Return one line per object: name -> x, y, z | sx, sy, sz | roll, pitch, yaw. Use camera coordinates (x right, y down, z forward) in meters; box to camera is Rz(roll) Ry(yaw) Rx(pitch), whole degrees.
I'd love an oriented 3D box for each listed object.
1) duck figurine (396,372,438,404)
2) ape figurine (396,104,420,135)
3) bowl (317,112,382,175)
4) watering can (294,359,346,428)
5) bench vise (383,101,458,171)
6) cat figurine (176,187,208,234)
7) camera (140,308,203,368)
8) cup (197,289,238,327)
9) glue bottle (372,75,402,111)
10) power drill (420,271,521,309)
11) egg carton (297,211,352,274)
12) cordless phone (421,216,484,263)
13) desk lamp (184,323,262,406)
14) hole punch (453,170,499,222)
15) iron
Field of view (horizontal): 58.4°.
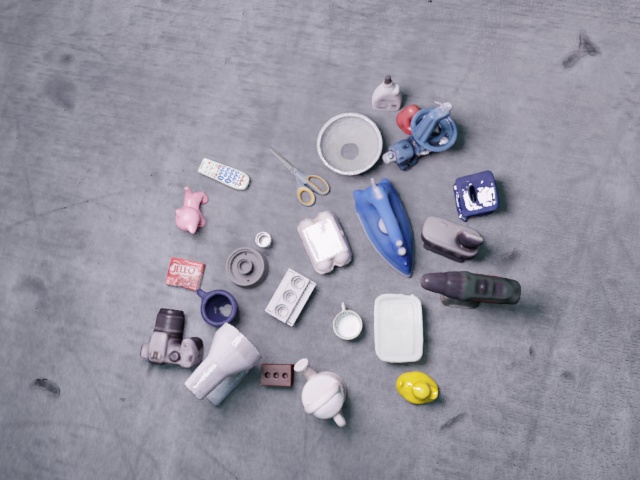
duck figurine -> 0.235, 0.358, 1.375 | 0.104, 0.086, 0.077 | 15, 82, 7
ape figurine -> 0.236, -0.318, 1.479 | 0.076, 0.092, 0.078 | 22, 83, 8
bowl -> 0.078, -0.240, 1.487 | 0.167, 0.075, 0.167 | -1, 81, 4
watering can -> 0.002, 0.360, 1.337 | 0.172, 0.194, 0.101 | 32, 85, 9
bench vise -> 0.258, -0.250, 1.401 | 0.121, 0.220, 0.207 | 40, 86, 9
cat figurine -> -0.336, -0.074, 1.469 | 0.067, 0.118, 0.128 | -1, 81, 5
camera -> -0.368, 0.243, 1.430 | 0.143, 0.101, 0.137 | 7, 82, 5
cup -> -0.254, 0.165, 1.437 | 0.117, 0.095, 0.092 | 37, 85, 9
glue bottle -> 0.171, -0.376, 1.452 | 0.078, 0.173, 0.037 | 3, 81, 5
power drill -> 0.340, 0.116, 1.343 | 0.229, 0.208, 0.076 | 4, 81, 5
egg carton -> 0.013, 0.005, 1.455 | 0.107, 0.069, 0.150 | -25, 80, 0
cordless phone -> 0.321, -0.013, 1.377 | 0.147, 0.185, 0.094 | 18, 83, 7
desk lamp -> -0.230, 0.301, 1.353 | 0.118, 0.213, 0.203 | 41, 86, 9
hole punch -> 0.389, -0.110, 1.435 | 0.101, 0.091, 0.109 | -9, 80, 3
iron -> 0.173, -0.033, 1.413 | 0.118, 0.141, 0.258 | -24, 80, 0
